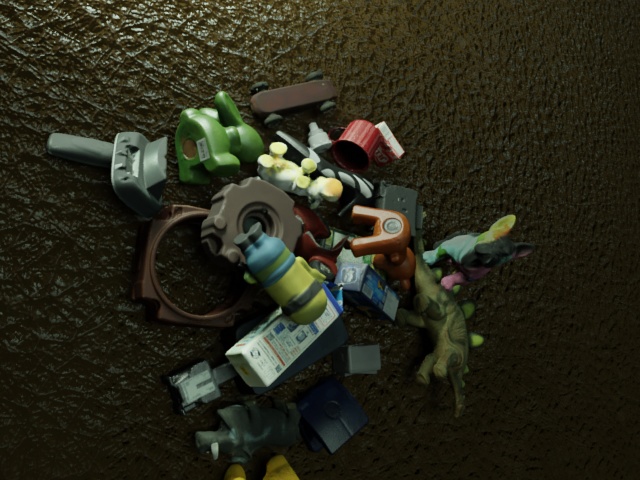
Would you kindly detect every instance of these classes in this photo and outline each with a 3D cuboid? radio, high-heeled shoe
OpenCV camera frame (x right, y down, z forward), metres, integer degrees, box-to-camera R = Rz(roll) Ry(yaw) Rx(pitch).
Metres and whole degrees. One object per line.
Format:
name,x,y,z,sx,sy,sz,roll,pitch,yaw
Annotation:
radio,-0.064,0.182,1.011,0.229,0.073,0.131,-24,94,-36
high-heeled shoe,0.020,-0.157,1.130,0.248,0.086,0.145,52,51,-16

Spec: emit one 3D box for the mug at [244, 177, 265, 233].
mug,-0.125,-0.058,1.020,0.107,0.081,0.109,65,20,-13

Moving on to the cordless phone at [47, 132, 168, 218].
cordless phone,-0.341,-0.117,0.861,0.184,0.088,0.147,9,46,-23

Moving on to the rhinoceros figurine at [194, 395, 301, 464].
rhinoceros figurine,-0.125,0.332,0.943,0.190,0.073,0.112,5,82,-30

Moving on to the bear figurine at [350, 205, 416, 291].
bear figurine,0.137,0.021,1.132,0.132,0.195,0.120,-1,59,8

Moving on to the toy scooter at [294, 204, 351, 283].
toy scooter,-0.002,-0.003,1.072,0.135,0.075,0.184,-25,78,-41

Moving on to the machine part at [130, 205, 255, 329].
machine part,-0.213,0.049,0.928,0.201,0.087,0.201,12,74,-33

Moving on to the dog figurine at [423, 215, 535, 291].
dog figurine,0.349,0.019,1.152,0.191,0.219,0.108,-28,88,-49

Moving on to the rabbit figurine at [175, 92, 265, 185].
rabbit figurine,-0.182,-0.182,0.996,0.170,0.121,0.159,-14,82,-53

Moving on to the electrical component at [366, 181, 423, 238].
electrical component,0.174,-0.063,1.223,0.134,0.058,0.115,12,76,-31

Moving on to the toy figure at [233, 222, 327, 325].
toy figure,-0.063,0.059,0.855,0.180,0.082,0.089,50,29,-17

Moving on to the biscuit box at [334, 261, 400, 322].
biscuit box,0.097,0.107,1.084,0.202,0.063,0.059,44,57,-53

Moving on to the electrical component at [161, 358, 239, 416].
electrical component,-0.202,0.240,0.922,0.119,0.048,0.074,-26,96,-34

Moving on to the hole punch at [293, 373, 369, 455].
hole punch,0.017,0.335,1.027,0.142,0.092,0.115,-31,95,-30

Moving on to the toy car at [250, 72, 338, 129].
toy car,-0.054,-0.291,1.117,0.202,0.053,0.089,-22,83,-31

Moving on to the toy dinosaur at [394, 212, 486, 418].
toy dinosaur,0.266,0.162,1.219,0.198,0.105,0.471,-6,79,-42

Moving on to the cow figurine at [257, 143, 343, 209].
cow figurine,-0.041,-0.110,1.039,0.167,0.098,0.068,30,61,0

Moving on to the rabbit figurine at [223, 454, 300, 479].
rabbit figurine,-0.104,0.461,0.910,0.173,0.122,0.162,-35,98,-14

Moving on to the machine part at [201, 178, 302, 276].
machine part,-0.113,-0.019,0.923,0.179,0.056,0.179,7,77,-34
